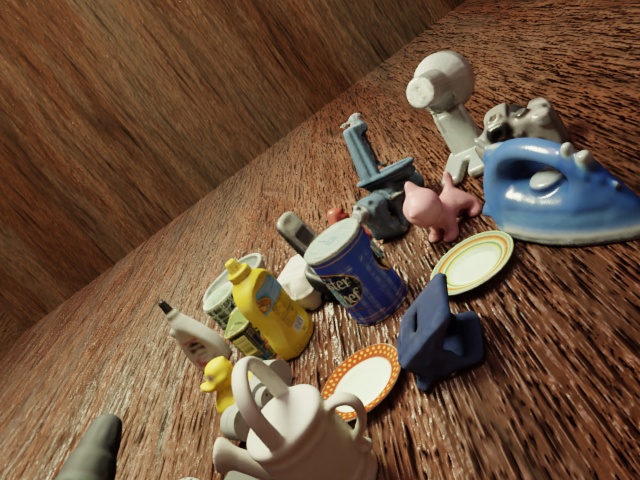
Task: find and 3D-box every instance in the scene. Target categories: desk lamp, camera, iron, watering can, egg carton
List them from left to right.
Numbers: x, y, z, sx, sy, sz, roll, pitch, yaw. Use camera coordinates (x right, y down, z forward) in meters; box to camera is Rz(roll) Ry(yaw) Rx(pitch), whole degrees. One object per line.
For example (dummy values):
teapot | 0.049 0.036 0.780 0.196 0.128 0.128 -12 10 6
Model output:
watering can | -0.037 0.211 0.620 0.173 0.194 0.100 -40 19 -5
egg carton | -0.027 0.076 1.104 0.107 0.069 0.150 -24 24 37
desk lamp | 0.250 -0.246 1.109 0.117 0.214 0.203 -25 23 35
camera | 0.347 -0.203 1.008 0.143 0.101 0.137 -26 23 33
iron | 0.303 -0.080 0.743 0.119 0.142 0.257 -43 19 -11

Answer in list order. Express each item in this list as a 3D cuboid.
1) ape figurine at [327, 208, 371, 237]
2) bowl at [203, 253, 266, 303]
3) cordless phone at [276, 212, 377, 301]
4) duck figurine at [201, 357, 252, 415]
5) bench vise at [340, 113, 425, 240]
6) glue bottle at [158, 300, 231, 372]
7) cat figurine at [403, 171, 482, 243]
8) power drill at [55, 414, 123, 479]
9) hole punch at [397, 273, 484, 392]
ape figurine | 0.049 -0.027 1.165 0.076 0.092 0.077 -37 19 5
bowl | -0.177 0.110 1.294 0.167 0.075 0.167 -34 19 14
cordless phone | 0.009 0.004 1.023 0.094 0.185 0.148 -24 24 37
duck figurine | -0.149 0.229 0.951 0.104 0.086 0.077 -41 19 -6
bench vise | 0.109 -0.125 1.081 0.121 0.220 0.207 -28 22 28
glue bottle | -0.255 0.182 1.118 0.078 0.173 0.037 -32 20 19
cat figurine | 0.188 -0.059 0.942 0.128 0.118 0.067 -46 20 -21
power drill | -0.232 0.345 0.648 0.075 0.209 0.230 -28 22 28
hole punch | 0.134 0.110 0.698 0.101 0.091 0.108 -31 20 22
